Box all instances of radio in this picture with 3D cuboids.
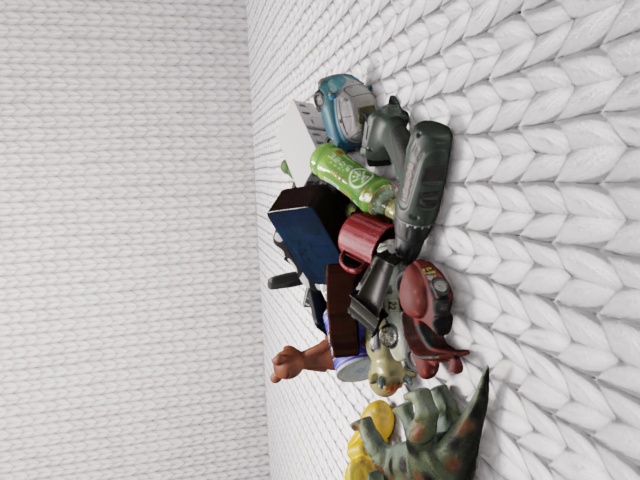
[{"bbox_3d":[-0.002,-0.003,1.104,0.073,0.131,0.229,-58,-47,-36],"label":"radio"}]

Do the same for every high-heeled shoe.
[{"bbox_3d":[-0.024,0.022,1.211,0.145,0.086,0.248,30,147,18],"label":"high-heeled shoe"}]

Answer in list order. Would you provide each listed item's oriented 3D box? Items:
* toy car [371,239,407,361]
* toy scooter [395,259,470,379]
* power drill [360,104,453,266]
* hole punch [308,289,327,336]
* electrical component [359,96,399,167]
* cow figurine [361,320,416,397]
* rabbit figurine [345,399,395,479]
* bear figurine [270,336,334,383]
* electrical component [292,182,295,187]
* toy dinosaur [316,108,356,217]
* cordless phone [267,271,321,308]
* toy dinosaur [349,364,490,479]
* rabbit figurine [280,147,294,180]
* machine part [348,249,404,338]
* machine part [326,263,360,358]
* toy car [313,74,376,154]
[{"bbox_3d":[0.132,0.097,0.891,0.056,0.073,0.201,-12,79,37],"label":"toy car"},{"bbox_3d":[0.164,0.123,0.773,0.135,0.075,0.183,-156,60,-74],"label":"toy scooter"},{"bbox_3d":[0.128,-0.103,0.853,0.207,0.086,0.231,-103,17,-47],"label":"power drill"},{"bbox_3d":[0.036,0.173,1.337,0.115,0.092,0.142,54,-164,-54],"label":"hole punch"},{"bbox_3d":[0.109,-0.200,0.974,0.075,0.048,0.119,-108,18,-44],"label":"electrical component"},{"bbox_3d":[0.119,0.187,0.969,0.127,0.085,0.194,-145,53,-80],"label":"cow figurine"},{"bbox_3d":[0.112,0.403,1.049,0.162,0.122,0.173,96,180,-70],"label":"rabbit figurine"},{"bbox_3d":[-0.039,0.298,1.411,0.132,0.196,0.120,-109,17,-50],"label":"bear figurine"},{"bbox_3d":[-0.053,-0.096,1.250,0.078,0.045,0.102,68,152,25],"label":"electrical component"},{"bbox_3d":[0.023,-0.105,1.256,0.198,0.105,0.471,163,94,-69],"label":"toy dinosaur"},{"bbox_3d":[-0.053,0.130,1.449,0.146,0.184,0.089,104,153,-52],"label":"cordless phone"},{"bbox_3d":[0.158,0.324,0.786,0.192,0.131,0.404,67,156,21],"label":"toy dinosaur"},{"bbox_3d":[-0.023,-0.235,1.351,0.121,0.159,0.170,-94,24,-48],"label":"rabbit figurine"},{"bbox_3d":[0.088,0.079,0.851,0.084,0.039,0.138,47,125,43],"label":"machine part"},{"bbox_3d":[0.046,0.133,1.020,0.179,0.056,0.179,-4,-89,-85],"label":"machine part"},{"bbox_3d":[0.061,-0.248,1.055,0.103,0.109,0.161,9,112,59],"label":"toy car"}]
